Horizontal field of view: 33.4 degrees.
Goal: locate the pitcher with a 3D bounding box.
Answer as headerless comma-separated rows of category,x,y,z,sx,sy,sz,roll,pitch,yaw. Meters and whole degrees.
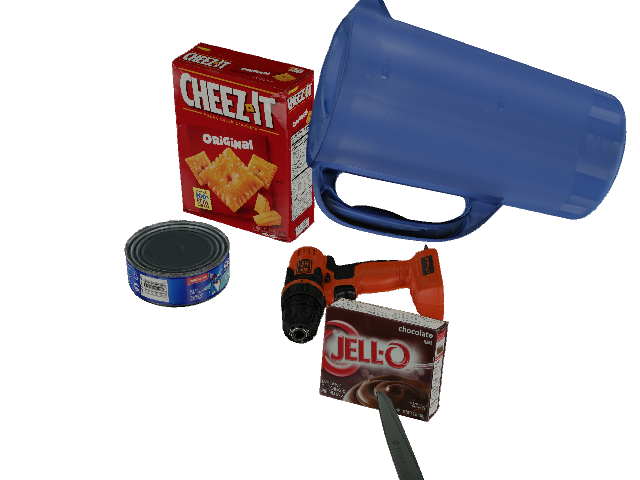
pitcher,0.113,-0.085,0.863,0.242,0.149,0.145,14,41,-9

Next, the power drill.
power drill,0.048,0.060,1.241,0.187,0.057,0.184,-1,28,3

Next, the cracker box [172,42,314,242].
cracker box,-0.093,-0.116,1.304,0.164,0.214,0.072,18,38,24

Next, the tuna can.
tuna can,-0.117,0.019,0.881,0.086,0.034,0.086,1,31,0

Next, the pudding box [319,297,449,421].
pudding box,0.058,0.108,0.988,0.114,0.090,0.039,10,17,21

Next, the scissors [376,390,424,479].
scissors,0.076,0.154,0.602,0.096,0.016,0.201,7,32,1
